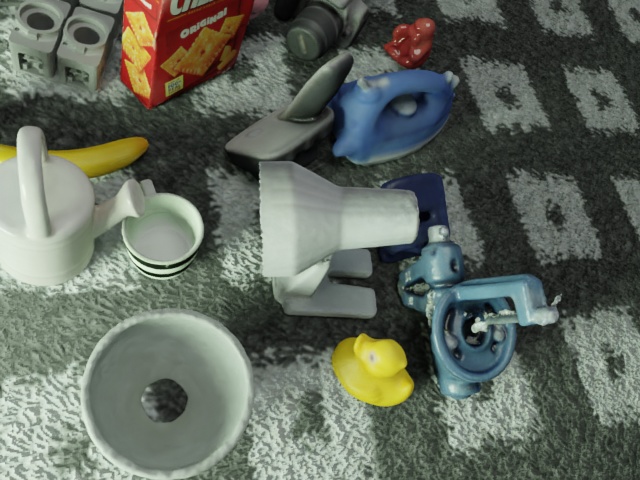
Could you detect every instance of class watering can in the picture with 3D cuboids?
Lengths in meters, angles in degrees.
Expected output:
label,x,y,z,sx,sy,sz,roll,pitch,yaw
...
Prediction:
label,x,y,z,sx,sy,sz,roll,pitch,yaw
watering can,-0.268,-0.038,0.567,0.173,0.193,0.101,-23,75,-30

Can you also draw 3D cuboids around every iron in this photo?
label,x,y,z,sx,sy,sz,roll,pitch,yaw
iron,0.125,-0.205,0.848,0.259,0.141,0.118,-17,72,-29

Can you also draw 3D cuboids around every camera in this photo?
label,x,y,z,sx,sy,sz,roll,pitch,yaw
camera,-0.007,-0.357,0.895,0.143,0.100,0.137,34,57,-3

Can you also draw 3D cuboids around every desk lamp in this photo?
label,x,y,z,sx,sy,sz,roll,pitch,yaw
desk lamp,0.006,0.002,0.649,0.204,0.213,0.118,5,62,-20

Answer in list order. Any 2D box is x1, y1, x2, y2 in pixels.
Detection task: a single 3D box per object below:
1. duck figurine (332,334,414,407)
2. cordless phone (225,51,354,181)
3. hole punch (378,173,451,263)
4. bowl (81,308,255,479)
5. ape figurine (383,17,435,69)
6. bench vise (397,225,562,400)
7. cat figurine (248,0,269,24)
label,x,y,z,sx,sy,sz,roll,pitch,yaw
duck figurine,0.073,0.149,0.678,0.104,0.086,0.078,36,57,-2
cordless phone,-0.035,-0.162,0.733,0.094,0.185,0.148,43,57,3
hole punch,0.128,-0.031,0.790,0.109,0.091,0.101,-13,70,-27
bowl,-0.155,0.159,0.585,0.168,0.074,0.167,10,61,-18
ape figurine,0.160,-0.335,0.958,0.076,0.092,0.078,10,61,-17
bench vise,0.174,0.071,0.680,0.122,0.219,0.207,-23,75,-30
cat figurine,-0.129,-0.361,0.836,0.128,0.117,0.067,26,58,-8
